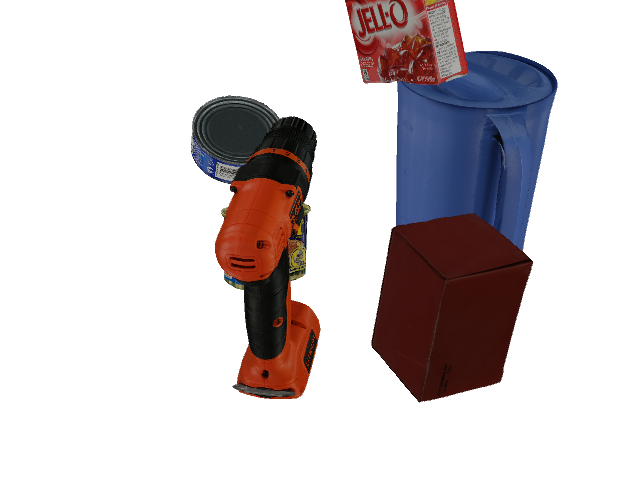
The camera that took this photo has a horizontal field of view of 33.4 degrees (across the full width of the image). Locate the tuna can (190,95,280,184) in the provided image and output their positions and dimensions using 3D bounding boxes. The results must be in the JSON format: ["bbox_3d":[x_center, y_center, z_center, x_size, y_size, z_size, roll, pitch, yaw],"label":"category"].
[{"bbox_3d":[-0.079,-0.094,1.004,0.086,0.086,0.034,0,-37,-12],"label":"tuna can"}]

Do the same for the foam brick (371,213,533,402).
[{"bbox_3d":[0.064,0.033,0.539,0.052,0.078,0.051,-9,36,-26],"label":"foam brick"}]

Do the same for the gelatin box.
[{"bbox_3d":[0.054,-0.142,0.707,0.030,0.073,0.089,-24,20,-27],"label":"gelatin box"}]

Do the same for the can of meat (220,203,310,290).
[{"bbox_3d":[-0.062,0.004,1.215,0.101,0.084,0.058,-11,22,-36],"label":"can of meat"}]

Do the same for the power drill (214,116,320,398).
[{"bbox_3d":[-0.035,0.016,0.841,0.057,0.188,0.184,5,37,12],"label":"power drill"}]

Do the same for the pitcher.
[{"bbox_3d":[0.129,-0.033,0.935,0.145,0.243,0.149,18,34,25],"label":"pitcher"}]
